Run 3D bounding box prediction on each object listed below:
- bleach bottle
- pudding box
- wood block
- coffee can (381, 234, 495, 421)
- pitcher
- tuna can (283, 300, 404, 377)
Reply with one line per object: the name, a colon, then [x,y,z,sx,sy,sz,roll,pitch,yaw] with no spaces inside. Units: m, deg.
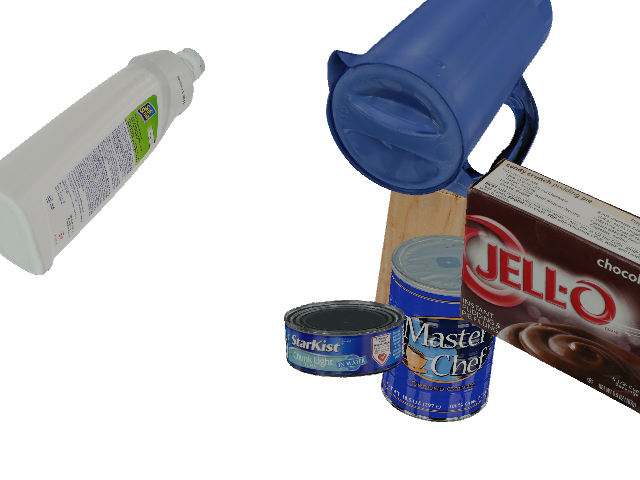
bleach bottle: [-0.190,-0.087,0.950,0.068,0.102,0.250,28,55,20]
pudding box: [0.125,0.021,0.529,0.114,0.090,0.039,26,50,30]
wood block: [0.125,0.026,1.200,0.090,0.206,0.090,19,25,26]
coffee can: [0.111,0.079,0.980,0.103,0.140,0.103,2,28,-1]
pitcher: [0.127,-0.153,0.976,0.145,0.149,0.242,9,42,34]
tuna can: [0.017,0.069,0.757,0.086,0.034,0.086,-1,11,0]
